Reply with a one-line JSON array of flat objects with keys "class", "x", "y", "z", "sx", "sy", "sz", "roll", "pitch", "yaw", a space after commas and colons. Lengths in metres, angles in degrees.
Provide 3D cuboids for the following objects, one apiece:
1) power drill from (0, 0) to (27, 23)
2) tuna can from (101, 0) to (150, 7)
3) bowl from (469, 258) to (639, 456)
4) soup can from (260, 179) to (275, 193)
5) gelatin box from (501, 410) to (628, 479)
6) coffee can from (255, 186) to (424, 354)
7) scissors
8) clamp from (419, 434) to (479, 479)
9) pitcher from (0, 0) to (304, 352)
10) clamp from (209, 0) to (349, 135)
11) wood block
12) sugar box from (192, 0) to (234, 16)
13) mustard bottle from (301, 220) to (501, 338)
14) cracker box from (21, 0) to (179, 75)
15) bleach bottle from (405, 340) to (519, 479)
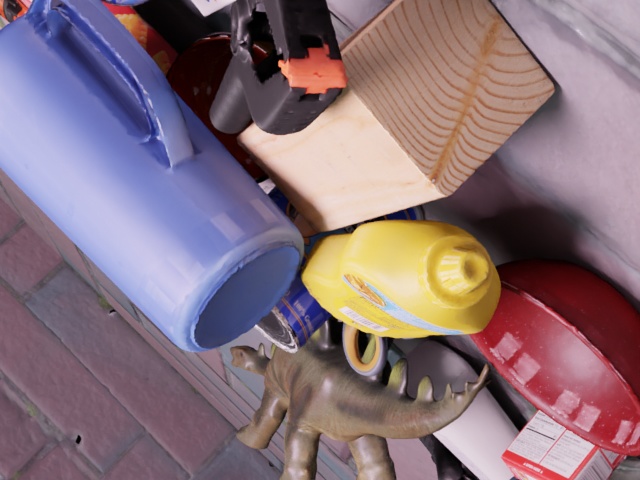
[{"class": "power drill", "x": -0.318, "y": -0.281, "z": 1.066, "sx": 0.185, "sy": 0.057, "sz": 0.187, "roll": 32, "pitch": 162, "yaw": 29}, {"class": "tuna can", "x": -0.132, "y": -0.206, "z": 0.729, "sx": 0.086, "sy": 0.086, "sz": 0.034, "roll": 51, "pitch": 162, "yaw": -17}, {"class": "bowl", "x": 0.163, "y": 0.064, "z": 0.693, "sx": 0.162, "sy": 0.055, "sz": 0.162, "roll": 42, "pitch": 163, "yaw": 15}, {"class": "soup can", "x": -0.052, "y": -0.025, "z": 0.992, "sx": 0.102, "sy": 0.068, "sz": 0.068, "roll": 21, "pitch": 151, "yaw": 55}, {"class": "gelatin box", "x": 0.185, "y": 0.143, "z": 0.767, "sx": 0.030, "sy": 0.089, "sz": 0.073, "roll": 51, "pitch": 164, "yaw": -24}, {"class": "coffee can", "x": -0.005, "y": 0.001, "z": 0.809, "sx": 0.103, "sy": 0.140, "sz": 0.103, "roll": 42, "pitch": 163, "yaw": 15}, {"class": "scissors", "x": 0.021, "y": 0.037, "z": 0.883, "sx": 0.016, "sy": 0.096, "sz": 0.202, "roll": 14, "pitch": -163, "yaw": -36}, {"class": "clamp", "x": 0.143, "y": 0.229, "z": 1.098, "sx": 0.120, "sy": 0.039, "sz": 0.171, "roll": 48, "pitch": -172, "yaw": -25}, {"class": "pitcher", "x": -0.123, "y": -0.048, "z": 0.713, "sx": 0.243, "sy": 0.145, "sz": 0.149, "roll": 44, "pitch": -172, "yaw": 23}, {"class": "clamp", "x": -0.029, "y": -0.122, "z": 0.561, "sx": 0.210, "sy": 0.036, "sz": 0.164, "roll": -135, "pitch": 44, "yaw": -68}, {"class": "wood block", "x": 0.033, "y": -0.073, "z": 0.628, "sx": 0.090, "sy": 0.090, "sz": 0.206, "roll": 49, "pitch": 163, "yaw": -8}, {"class": "sugar box", "x": -0.101, "y": -0.229, "z": 0.672, "sx": 0.176, "sy": 0.048, "sz": 0.093, "roll": 48, "pitch": 164, "yaw": -19}, {"class": "mustard bottle", "x": 0.056, "y": 0.024, "z": 0.650, "sx": 0.096, "sy": 0.058, "sz": 0.192, "roll": 29, "pitch": 168, "yaw": -11}, {"class": "cracker box", "x": -0.153, "y": -0.146, "z": 0.904, "sx": 0.213, "sy": 0.072, "sz": 0.164, "roll": 48, "pitch": 178, "yaw": -7}, {"class": "bleach bottle", "x": 0.171, "y": 0.208, "z": 1.011, "sx": 0.250, "sy": 0.068, "sz": 0.103, "roll": 49, "pitch": 173, "yaw": -23}]
